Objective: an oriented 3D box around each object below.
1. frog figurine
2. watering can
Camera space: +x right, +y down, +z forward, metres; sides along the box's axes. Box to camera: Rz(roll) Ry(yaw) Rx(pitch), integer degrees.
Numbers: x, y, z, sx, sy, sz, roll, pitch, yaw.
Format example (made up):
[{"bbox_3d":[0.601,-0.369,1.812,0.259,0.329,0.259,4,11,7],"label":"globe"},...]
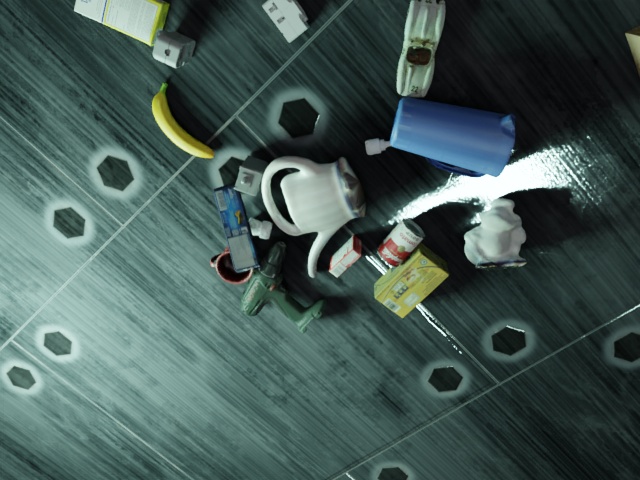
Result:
[{"bbox_3d":[0.403,-0.014,1.192,0.137,0.122,0.161,-6,79,18],"label":"frog figurine"},{"bbox_3d":[0.004,-0.061,1.206,0.223,0.106,0.340,-17,126,13],"label":"watering can"}]
